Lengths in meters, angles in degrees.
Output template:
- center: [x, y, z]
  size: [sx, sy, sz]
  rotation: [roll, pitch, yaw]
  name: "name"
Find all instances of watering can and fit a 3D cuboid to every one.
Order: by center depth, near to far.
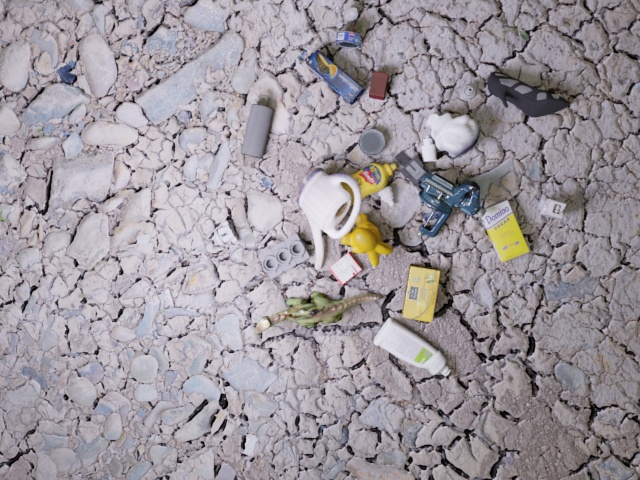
- center: [0.005, -0.083, 1.651]
  size: [0.227, 0.105, 0.341]
  rotation: [46, 125, 23]
  name: "watering can"

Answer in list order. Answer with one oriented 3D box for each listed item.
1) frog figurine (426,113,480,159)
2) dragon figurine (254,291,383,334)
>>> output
- center: [0.414, -0.343, 1.611]
  size: [0.159, 0.125, 0.135]
  rotation: [43, 116, -8]
  name: "frog figurine"
- center: [-0.009, 0.225, 1.609]
  size: [0.409, 0.242, 0.122]
  rotation: [-16, 87, 9]
  name: "dragon figurine"
